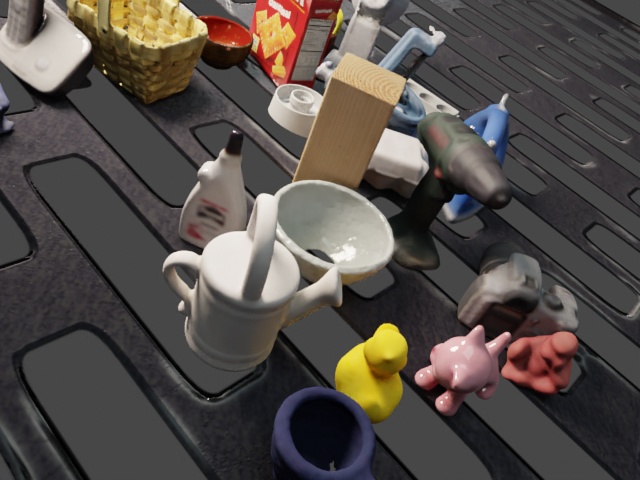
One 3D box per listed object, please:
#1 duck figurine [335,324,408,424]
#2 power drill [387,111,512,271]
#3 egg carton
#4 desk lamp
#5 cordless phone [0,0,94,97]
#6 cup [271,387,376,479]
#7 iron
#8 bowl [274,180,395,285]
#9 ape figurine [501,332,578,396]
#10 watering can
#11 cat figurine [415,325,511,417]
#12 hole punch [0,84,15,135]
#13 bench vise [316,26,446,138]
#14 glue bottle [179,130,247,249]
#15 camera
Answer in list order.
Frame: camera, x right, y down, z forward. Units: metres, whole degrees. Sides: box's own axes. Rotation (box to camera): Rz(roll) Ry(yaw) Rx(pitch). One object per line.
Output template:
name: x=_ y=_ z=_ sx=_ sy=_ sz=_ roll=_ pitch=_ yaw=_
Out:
duck figurine: x=0.063 y=0.137 z=0.615 sx=0.077 sy=0.086 sz=0.104 roll=22 pitch=41 yaw=-2
power drill: x=0.167 y=-0.061 z=0.780 sx=0.076 sy=0.208 sz=0.229 roll=7 pitch=43 yaw=-18
egg carton: x=0.107 y=-0.130 z=0.932 sx=0.150 sy=0.069 sz=0.107 roll=16 pitch=41 yaw=-10
desk lamp: x=0.095 y=-0.429 z=1.133 sx=0.118 sy=0.213 sz=0.203 roll=23 pitch=41 yaw=0
cordless phone: x=-0.385 y=-0.310 z=0.802 sx=0.147 sy=0.185 sz=0.094 roll=35 pitch=42 yaw=13
cup: x=0.002 y=0.203 z=0.509 sx=0.092 sy=0.095 sz=0.117 roll=-25 pitch=60 yaw=-41
iron: x=0.273 y=-0.146 z=0.973 sx=0.118 sy=0.141 sz=0.258 roll=26 pitch=41 yaw=3
bowl: x=0.007 y=0.003 z=0.739 sx=0.168 sy=0.074 sz=0.167 roll=13 pitch=42 yaw=-12
ape figurine: x=0.280 y=0.145 z=0.704 sx=0.076 sy=0.092 sz=0.077 roll=-9 pitch=50 yaw=-32
watering can: x=-0.064 y=0.038 z=0.577 sx=0.173 sy=0.194 sz=0.100 roll=-2 pitch=47 yaw=-27
cat figurine: x=0.167 y=0.137 z=0.639 sx=0.128 sy=0.117 sz=0.067 roll=-14 pitch=53 yaw=-36
hole punch: x=-0.450 y=-0.183 z=0.708 sx=0.109 sy=0.091 sz=0.101 roll=-25 pitch=60 yaw=-41
bench vise: x=0.103 y=-0.261 z=0.954 sx=0.208 sy=0.219 sz=0.121 roll=9 pitch=43 yaw=-16
glue bottle: x=-0.116 y=-0.057 z=0.670 sx=0.078 sy=0.173 sz=0.037 roll=20 pitch=41 yaw=-4
camera: x=0.273 y=0.064 z=0.780 sx=0.143 sy=0.101 sz=0.137 roll=22 pitch=41 yaw=-2
